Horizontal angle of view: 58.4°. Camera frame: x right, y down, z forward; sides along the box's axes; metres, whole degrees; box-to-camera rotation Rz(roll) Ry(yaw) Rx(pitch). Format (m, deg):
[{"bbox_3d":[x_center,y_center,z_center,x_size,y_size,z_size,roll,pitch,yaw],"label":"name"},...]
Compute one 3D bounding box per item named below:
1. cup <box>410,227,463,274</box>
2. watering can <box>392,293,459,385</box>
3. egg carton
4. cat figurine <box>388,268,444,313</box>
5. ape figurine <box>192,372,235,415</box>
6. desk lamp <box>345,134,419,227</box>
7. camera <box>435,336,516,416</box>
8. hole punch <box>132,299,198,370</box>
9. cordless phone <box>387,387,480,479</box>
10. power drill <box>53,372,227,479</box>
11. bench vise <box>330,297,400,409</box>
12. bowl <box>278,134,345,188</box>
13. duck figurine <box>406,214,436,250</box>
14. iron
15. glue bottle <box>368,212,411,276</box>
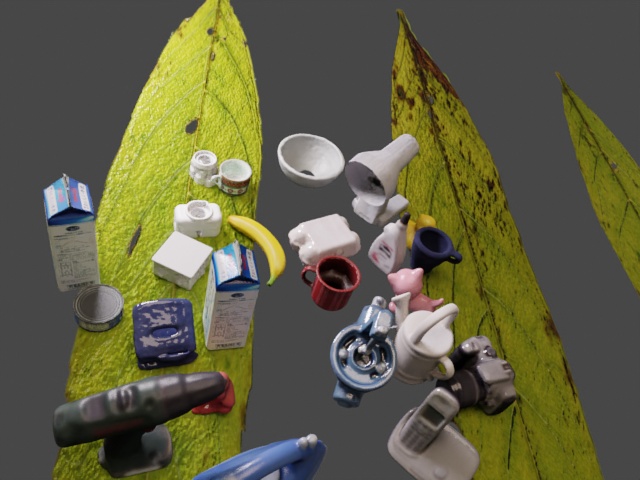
[{"bbox_3d":[0.253,0.037,1.288,0.117,0.095,0.092,27,47,7],"label":"cup"},{"bbox_3d":[0.192,0.178,1.074,0.172,0.194,0.101,36,48,15],"label":"watering can"},{"bbox_3d":[0.012,0.004,1.255,0.151,0.069,0.107,-17,57,-30],"label":"egg carton"},{"bbox_3d":[0.196,0.110,1.188,0.127,0.118,0.067,31,47,11],"label":"cat figurine"},{"bbox_3d":[-0.174,0.251,0.958,0.077,0.092,0.076,34,48,13],"label":"ape figurine"},{"bbox_3d":[0.143,-0.137,1.326,0.117,0.213,0.204,40,49,18],"label":"desk lamp"},{"bbox_3d":[0.289,0.261,1.096,0.137,0.101,0.143,-7,52,-23],"label":"camera"},{"bbox_3d":[-0.270,0.164,1.004,0.109,0.091,0.101,-5,51,-22],"label":"hole punch"},{"bbox_3d":[0.205,0.330,0.947,0.147,0.185,0.094,35,48,14],"label":"cordless phone"},{"bbox_3d":[-0.259,0.267,0.835,0.230,0.208,0.075,-6,52,-23],"label":"power drill"},{"bbox_3d":[0.081,0.169,1.027,0.121,0.220,0.207,9,47,-11],"label":"bench vise"},{"bbox_3d":[-0.028,-0.181,1.405,0.167,0.075,0.167,9,47,-10],"label":"bowl"},{"bbox_3d":[0.236,-0.026,1.345,0.104,0.086,0.078,39,49,17],"label":"duck figurine"},{"bbox_3d":[-0.080,0.350,0.866,0.259,0.141,0.118,-20,58,-32],"label":"iron"},{"bbox_3d":[0.160,0.000,1.237,0.078,0.173,0.037,40,50,19],"label":"glue bottle"}]
